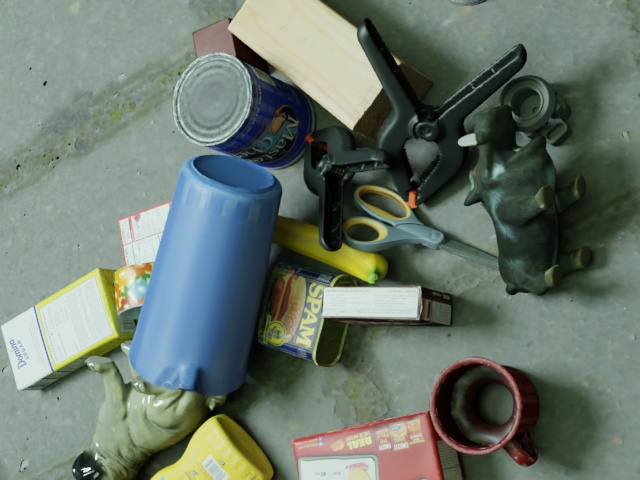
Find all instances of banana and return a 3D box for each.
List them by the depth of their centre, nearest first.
[{"bbox_3d":[0.006,0.007,1.164,0.198,0.069,0.037,22,89,37],"label":"banana"}]

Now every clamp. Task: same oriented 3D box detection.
[{"bbox_3d":[0.119,-0.123,1.080,0.164,0.036,0.210,6,128,10],"label":"clamp"},{"bbox_3d":[0.023,-0.079,1.136,0.120,0.039,0.171,-49,35,23],"label":"clamp"}]

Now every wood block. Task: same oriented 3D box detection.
[{"bbox_3d":[0.010,-0.203,1.177,0.206,0.090,0.090,42,103,27],"label":"wood block"}]

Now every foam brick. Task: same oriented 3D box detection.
[{"bbox_3d":[-0.103,-0.218,1.249,0.053,0.078,0.051,-18,73,25],"label":"foam brick"}]

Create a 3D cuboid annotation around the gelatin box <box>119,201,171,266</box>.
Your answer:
[{"bbox_3d":[-0.199,-0.001,1.299,0.089,0.030,0.073,-18,76,25],"label":"gelatin box"}]

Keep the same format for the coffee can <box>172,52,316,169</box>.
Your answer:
[{"bbox_3d":[-0.082,-0.141,1.190,0.103,0.140,0.103,-4,81,28],"label":"coffee can"}]

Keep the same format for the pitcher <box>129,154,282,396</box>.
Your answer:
[{"bbox_3d":[-0.120,0.032,1.154,0.149,0.144,0.243,32,118,33],"label":"pitcher"}]

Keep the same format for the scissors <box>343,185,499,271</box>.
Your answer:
[{"bbox_3d":[0.102,0.007,1.115,0.202,0.016,0.096,37,60,28],"label":"scissors"}]

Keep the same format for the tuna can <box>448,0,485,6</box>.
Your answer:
[{"bbox_3d":[0.157,-0.297,1.142,0.086,0.033,0.086,-4,81,28],"label":"tuna can"}]

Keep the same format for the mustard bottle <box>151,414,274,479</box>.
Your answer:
[{"bbox_3d":[-0.146,0.294,1.212,0.096,0.058,0.192,46,106,11],"label":"mustard bottle"}]

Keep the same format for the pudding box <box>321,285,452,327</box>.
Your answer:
[{"bbox_3d":[0.070,0.069,1.108,0.114,0.089,0.039,-4,81,28],"label":"pudding box"}]

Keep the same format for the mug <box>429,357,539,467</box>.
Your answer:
[{"bbox_3d":[0.172,0.171,1.042,0.093,0.081,0.117,-47,65,15],"label":"mug"}]

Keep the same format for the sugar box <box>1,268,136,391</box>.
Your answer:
[{"bbox_3d":[-0.316,0.114,1.339,0.176,0.048,0.093,-29,71,26],"label":"sugar box"}]

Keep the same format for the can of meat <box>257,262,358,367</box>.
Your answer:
[{"bbox_3d":[-0.015,0.079,1.173,0.084,0.057,0.102,14,90,32],"label":"can of meat"}]

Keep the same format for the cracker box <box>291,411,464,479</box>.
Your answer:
[{"bbox_3d":[0.072,0.293,1.088,0.164,0.072,0.214,-18,76,27],"label":"cracker box"}]
